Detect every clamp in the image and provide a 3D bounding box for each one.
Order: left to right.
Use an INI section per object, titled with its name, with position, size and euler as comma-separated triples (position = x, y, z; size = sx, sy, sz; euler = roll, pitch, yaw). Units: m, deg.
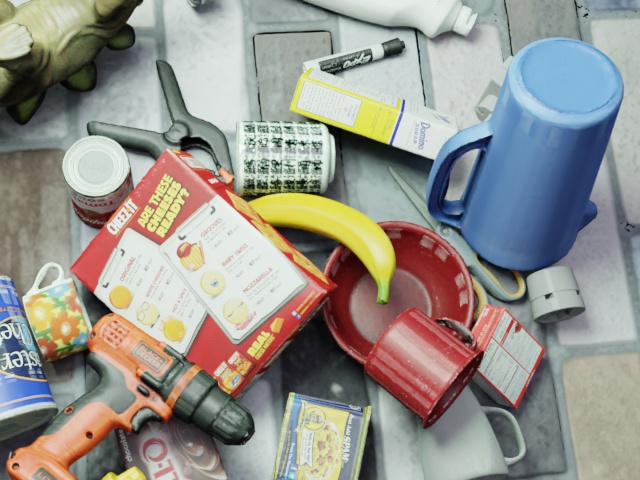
[clamp]
position = -0.153, -0.120, 1.160
size = 0.171, 0.039, 0.120
euler = 32, 77, 7

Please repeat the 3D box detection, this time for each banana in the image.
[banana]
position = 0.008, -0.009, 1.088
size = 0.198, 0.037, 0.069
euler = 31, 65, 30

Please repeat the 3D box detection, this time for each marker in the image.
[marker]
position = 0.040, -0.208, 1.214
size = 0.121, 0.020, 0.020
euler = -16, 75, -10

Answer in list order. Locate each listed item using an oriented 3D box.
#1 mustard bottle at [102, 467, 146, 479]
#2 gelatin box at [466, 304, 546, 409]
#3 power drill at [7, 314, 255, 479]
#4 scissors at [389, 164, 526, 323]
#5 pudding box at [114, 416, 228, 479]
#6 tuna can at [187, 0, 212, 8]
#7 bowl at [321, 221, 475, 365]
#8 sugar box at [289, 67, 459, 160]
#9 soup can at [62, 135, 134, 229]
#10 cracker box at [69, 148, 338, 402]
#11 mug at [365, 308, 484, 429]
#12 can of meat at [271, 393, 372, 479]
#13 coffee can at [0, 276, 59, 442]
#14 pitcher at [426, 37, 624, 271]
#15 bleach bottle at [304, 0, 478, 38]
[mustard bottle]
position = -0.241, 0.284, 1.000
size = 0.191, 0.058, 0.096
euler = -41, 76, -7
[gelatin box]
position = 0.185, 0.120, 1.097
size = 0.089, 0.030, 0.073
euler = 43, 68, -34
[power drill]
position = -0.177, 0.181, 0.982
size = 0.184, 0.057, 0.187
euler = 33, 62, 12
[scissors]
position = 0.130, 0.011, 1.157
size = 0.202, 0.016, 0.096
euler = 37, 73, 7
[pudding box]
position = -0.143, 0.224, 1.052
size = 0.090, 0.039, 0.113
euler = -19, 75, -10
[tuna can]
position = -0.140, -0.307, 1.194
size = 0.033, 0.086, 0.086
euler = -24, 76, -14
[bowl]
position = 0.077, 0.064, 1.114
size = 0.162, 0.055, 0.162
euler = 1, 73, -5
[sugar box]
position = 0.060, -0.136, 1.155
size = 0.176, 0.093, 0.048
euler = 21, 107, 1
[soup can]
position = -0.226, -0.058, 1.099
size = 0.068, 0.102, 0.068
euler = 2, 72, -6
[cracker box]
position = -0.115, 0.039, 1.070
size = 0.214, 0.072, 0.164
euler = 42, 99, 8
[mug]
position = 0.104, 0.113, 1.027
size = 0.081, 0.093, 0.117
euler = 37, 52, 18
[can of meat]
position = 0.000, 0.208, 1.062
size = 0.084, 0.057, 0.102
euler = 12, 71, 1
[coffee can]
position = -0.325, 0.119, 1.034
size = 0.102, 0.103, 0.140
euler = -20, 76, -11
[pitcher]
position = 0.209, -0.084, 1.068
size = 0.149, 0.243, 0.145
euler = -39, 66, -24
[bleach bottle]
position = 0.058, -0.291, 1.221
size = 0.251, 0.068, 0.102
euler = 24, 74, 0
